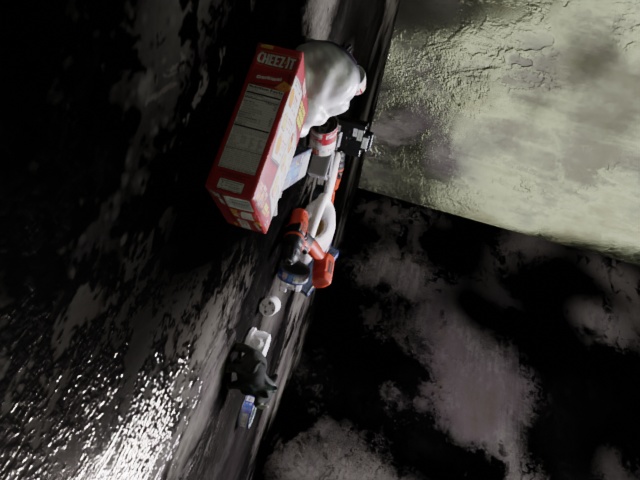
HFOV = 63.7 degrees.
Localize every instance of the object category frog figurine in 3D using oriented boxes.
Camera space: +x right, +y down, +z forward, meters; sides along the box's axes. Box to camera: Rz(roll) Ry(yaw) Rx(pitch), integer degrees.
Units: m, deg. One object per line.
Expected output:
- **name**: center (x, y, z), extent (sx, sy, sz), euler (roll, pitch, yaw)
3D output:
- **frog figurine**: center (-0.008, -0.258, 0.891), extent (0.135, 0.123, 0.161), euler (40, 71, -47)

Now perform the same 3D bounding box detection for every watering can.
- **watering can**: center (0.005, -0.078, 1.557), extent (0.220, 0.104, 0.354), euler (96, 12, -67)
